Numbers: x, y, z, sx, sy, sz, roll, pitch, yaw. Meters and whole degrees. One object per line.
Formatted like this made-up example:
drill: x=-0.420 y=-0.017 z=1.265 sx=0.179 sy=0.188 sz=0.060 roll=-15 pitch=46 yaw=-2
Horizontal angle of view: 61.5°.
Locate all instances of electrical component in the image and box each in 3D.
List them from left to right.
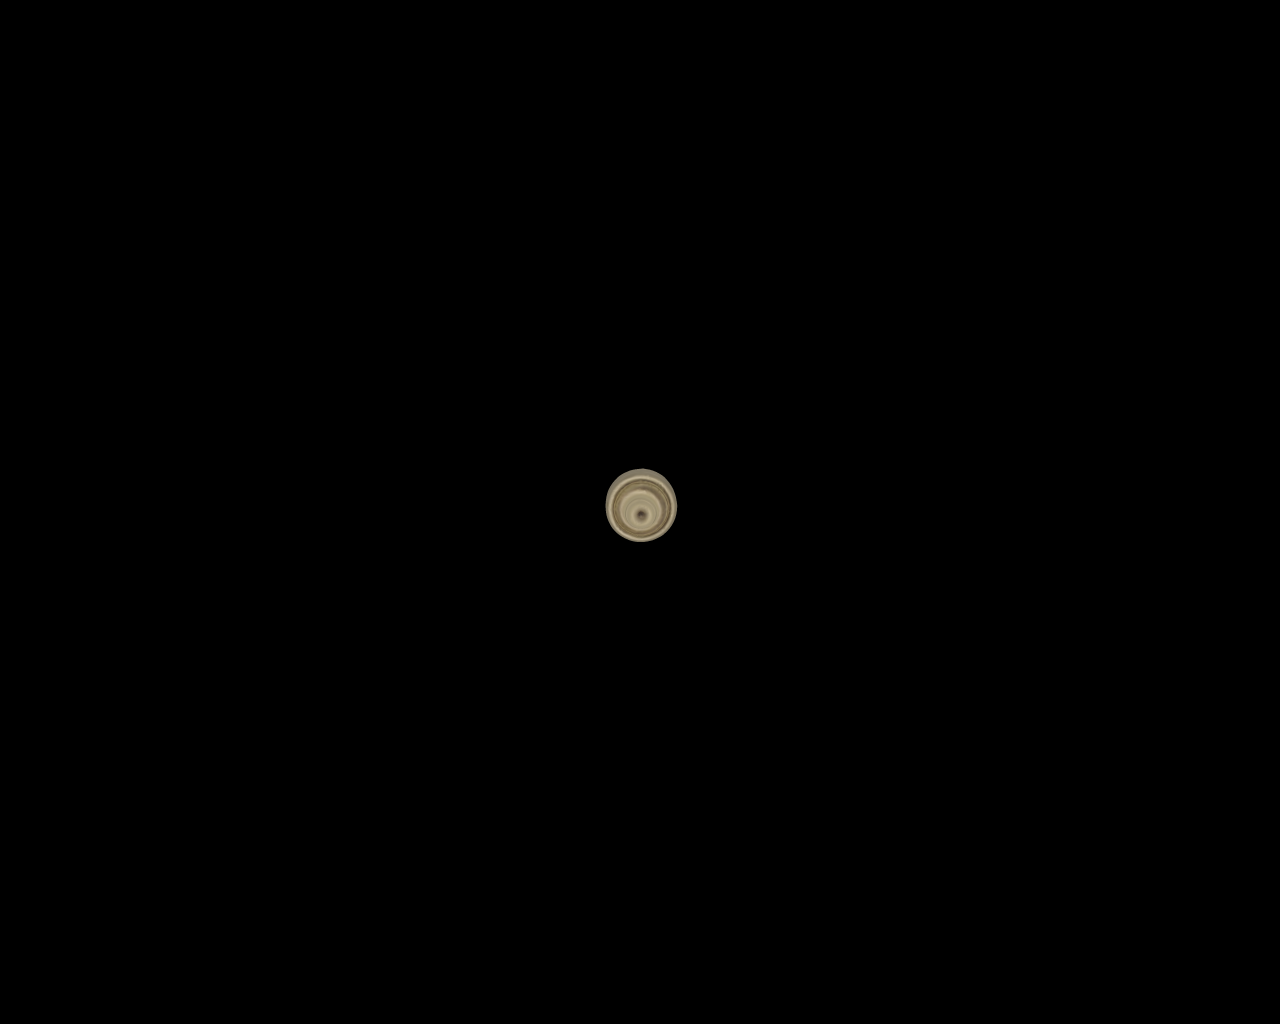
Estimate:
electrical component: x=0.001 y=-0.003 z=0.650 sx=0.043 sy=0.043 sz=0.062 roll=0 pitch=9 yaw=0
